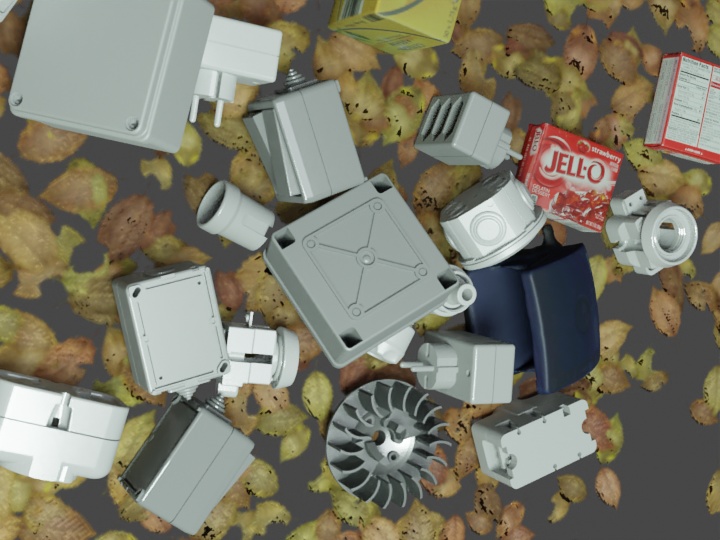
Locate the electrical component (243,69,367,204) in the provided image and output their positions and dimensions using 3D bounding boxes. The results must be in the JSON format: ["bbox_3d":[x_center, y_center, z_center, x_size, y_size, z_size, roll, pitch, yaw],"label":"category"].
[{"bbox_3d":[-0.046,-0.101,0.807,0.061,0.062,0.096,-22,104,-22],"label":"electrical component"}]

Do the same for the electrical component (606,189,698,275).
[{"bbox_3d":[0.263,-0.033,0.962,0.058,0.057,0.078,-30,107,-20],"label":"electrical component"}]

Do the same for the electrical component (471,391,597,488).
[{"bbox_3d":[0.147,0.143,0.925,0.089,0.056,0.050,-20,103,-22],"label":"electrical component"}]

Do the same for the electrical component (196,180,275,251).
[{"bbox_3d":[-0.093,-0.040,0.804,0.046,0.040,0.040,30,82,-31],"label":"electrical component"}]

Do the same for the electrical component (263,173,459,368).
[{"bbox_3d":[0.000,0.000,0.819,0.109,0.056,0.108,-31,80,-19],"label":"electrical component"}]

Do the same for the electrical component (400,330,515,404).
[{"bbox_3d":[0.070,0.077,0.867,0.076,0.083,0.047,1,94,-25],"label":"electrical component"}]

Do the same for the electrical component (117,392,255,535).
[{"bbox_3d":[-0.122,0.138,0.794,0.061,0.062,0.096,38,79,-23],"label":"electrical component"}]

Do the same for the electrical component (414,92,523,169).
[{"bbox_3d":[0.097,-0.106,0.871,0.077,0.066,0.047,23,85,-25],"label":"electrical component"}]

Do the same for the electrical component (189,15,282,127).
[{"bbox_3d":[-0.108,-0.143,0.782,0.083,0.047,0.075,8,92,-26],"label":"electrical component"}]

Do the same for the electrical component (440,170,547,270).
[{"bbox_3d":[0.107,-0.040,0.876,0.080,0.080,0.051,-39,104,-17],"label":"electrical component"}]

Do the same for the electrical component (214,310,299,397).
[{"bbox_3d":[-0.078,0.065,0.818,0.055,0.048,0.066,7,92,-18],"label":"electrical component"}]

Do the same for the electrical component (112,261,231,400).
[{"bbox_3d":[-0.137,0.046,0.779,0.062,0.061,0.096,-15,101,-23],"label":"electrical component"}]

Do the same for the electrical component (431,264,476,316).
[{"bbox_3d":[0.071,0.017,0.873,0.043,0.062,0.043,-3,96,-25],"label":"electrical component"}]

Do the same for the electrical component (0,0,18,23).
[{"bbox_3d":[-0.242,-0.205,0.687,0.061,0.062,0.096,34,88,19],"label":"electrical component"}]

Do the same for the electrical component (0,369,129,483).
[{"bbox_3d":[-0.218,0.111,0.751,0.095,0.054,0.059,18,87,-26],"label":"electrical component"}]

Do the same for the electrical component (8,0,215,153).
[{"bbox_3d":[-0.166,-0.143,0.720,0.109,0.056,0.108,14,89,18],"label":"electrical component"}]

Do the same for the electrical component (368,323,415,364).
[{"bbox_3d":[0.025,0.041,0.865,0.043,0.043,0.062,32,80,-24],"label":"electrical component"}]
